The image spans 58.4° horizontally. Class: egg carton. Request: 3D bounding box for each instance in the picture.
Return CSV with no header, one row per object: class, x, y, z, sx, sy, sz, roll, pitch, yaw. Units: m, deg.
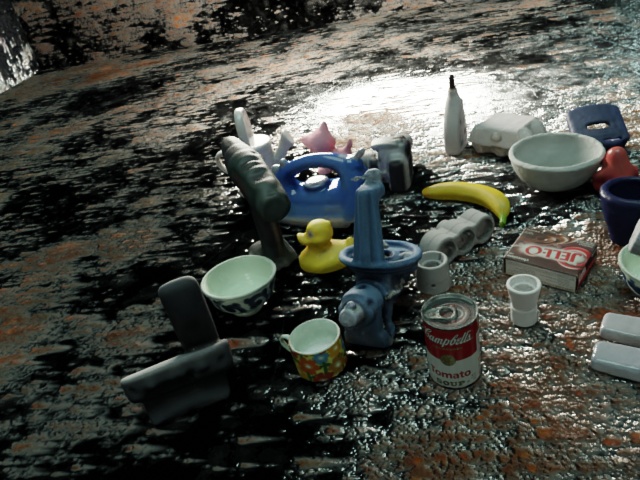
egg carton,0.402,-0.225,1.234,0.149,0.069,0.107,18,42,40

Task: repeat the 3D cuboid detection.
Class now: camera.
camera,0.127,-0.173,1.217,0.136,0.101,0.143,-3,32,15

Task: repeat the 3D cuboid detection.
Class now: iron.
iron,-0.013,-0.110,1.123,0.257,0.142,0.119,0,33,19

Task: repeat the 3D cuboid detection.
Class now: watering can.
watering can,-0.146,-0.200,1.266,0.173,0.194,0.100,-20,32,-13

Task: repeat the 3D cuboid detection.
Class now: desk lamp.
desk lamp,0.414,0.064,0.619,0.202,0.214,0.118,9,37,32

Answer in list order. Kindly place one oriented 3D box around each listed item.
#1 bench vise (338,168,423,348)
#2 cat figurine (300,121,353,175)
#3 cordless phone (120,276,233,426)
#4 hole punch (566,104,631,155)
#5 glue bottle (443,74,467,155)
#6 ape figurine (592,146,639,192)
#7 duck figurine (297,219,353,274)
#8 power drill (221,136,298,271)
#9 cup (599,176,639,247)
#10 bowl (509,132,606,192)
bench vise,0.081,0.026,0.792,0.121,0.220,0.207,-7,31,9
cat figurine,0.024,-0.208,1.294,0.127,0.118,0.067,11,38,34
cordless phone,-0.197,0.135,0.746,0.148,0.185,0.094,-22,32,-15
hole punch,0.554,-0.214,1.142,0.108,0.091,0.101,-7,31,9
glue bottle,0.295,-0.279,1.259,0.037,0.173,0.078,7,36,29
ape figurine,0.519,-0.121,1.002,0.077,0.092,0.076,-3,32,16
duck figurine,0.009,0.004,0.985,0.104,0.086,0.077,-9,31,6
power drill,-0.108,-0.059,1.009,0.076,0.209,0.228,-23,33,-17
cup,0.486,-0.035,0.870,0.092,0.095,0.117,-32,36,-29
bowl,0.440,-0.137,1.072,0.167,0.075,0.167,-9,31,6
